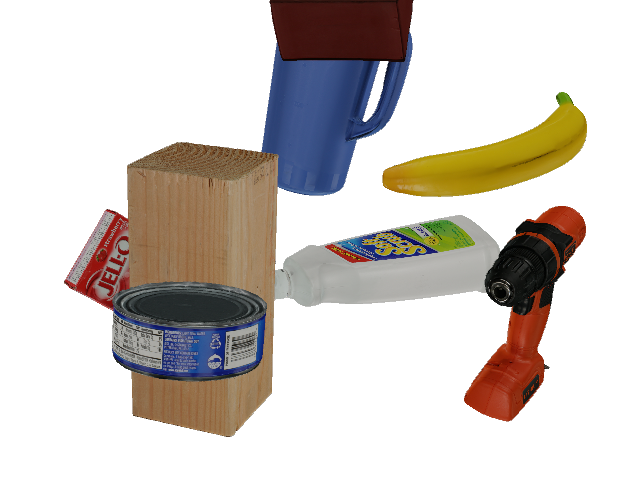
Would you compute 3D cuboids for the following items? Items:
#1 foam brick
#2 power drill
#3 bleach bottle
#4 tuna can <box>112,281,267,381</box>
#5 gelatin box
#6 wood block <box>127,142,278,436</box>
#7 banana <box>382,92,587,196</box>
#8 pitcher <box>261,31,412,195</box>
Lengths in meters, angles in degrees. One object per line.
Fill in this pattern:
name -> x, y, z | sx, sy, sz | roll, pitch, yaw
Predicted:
foam brick -> 0.014, -0.143, 0.638 | 0.078, 0.053, 0.051 | 2, -32, 13
power drill -> 0.187, 0.073, 1.001 | 0.057, 0.188, 0.184 | 24, 31, 24
bleach bottle -> 0.064, 0.032, 1.161 | 0.250, 0.068, 0.103 | -10, 31, -22
tuna can -> -0.073, 0.050, 0.597 | 0.086, 0.034, 0.086 | 4, 12, -1
gelatin box -> -0.206, 0.024, 1.087 | 0.073, 0.089, 0.030 | 34, -10, -37
wood block -> -0.092, 0.036, 0.839 | 0.091, 0.206, 0.090 | 9, 20, 18
banana -> 0.145, -0.068, 0.845 | 0.197, 0.037, 0.070 | -23, 28, -25
pitcher -> 0.009, -0.178, 1.270 | 0.145, 0.243, 0.149 | 7, 23, -13
